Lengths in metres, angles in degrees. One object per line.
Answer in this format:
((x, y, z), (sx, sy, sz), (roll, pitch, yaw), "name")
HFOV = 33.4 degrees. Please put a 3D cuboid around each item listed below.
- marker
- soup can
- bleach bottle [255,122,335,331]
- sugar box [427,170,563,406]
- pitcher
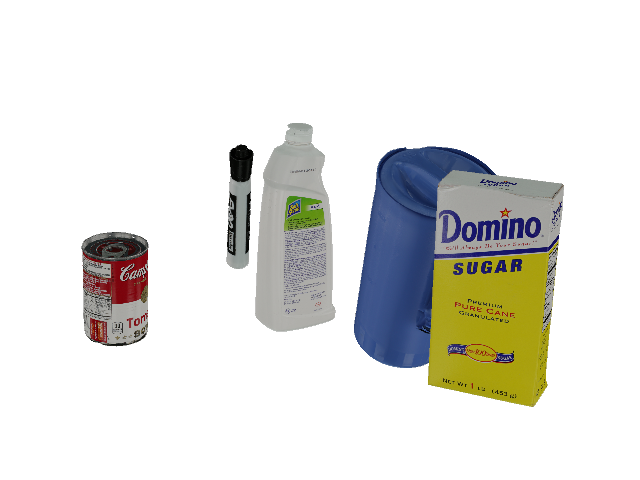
((-0.065, -0.027, 0.863), (0.020, 0.121, 0.020), (3, 42, -3), "marker")
((-0.214, 0.051, 1.115), (0.068, 0.102, 0.068), (3, 23, -1), "soup can")
((-0.025, -0.018, 1.293), (0.102, 0.251, 0.068), (-11, 26, -34), "bleach bottle")
((0.137, 0.038, 0.848), (0.093, 0.176, 0.048), (9, 23, 23), "sugar box")
((0.110, 0.031, 1.173), (0.145, 0.243, 0.149), (25, 41, 18), "pitcher")
